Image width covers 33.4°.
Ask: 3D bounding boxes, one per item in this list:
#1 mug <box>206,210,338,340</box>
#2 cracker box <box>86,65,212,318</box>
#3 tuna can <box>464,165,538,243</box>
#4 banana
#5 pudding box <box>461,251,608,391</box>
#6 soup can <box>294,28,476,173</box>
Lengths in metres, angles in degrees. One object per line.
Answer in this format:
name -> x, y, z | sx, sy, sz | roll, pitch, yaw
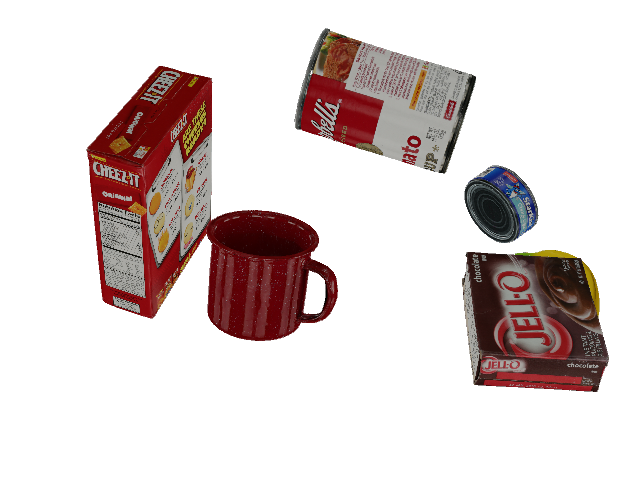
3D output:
mug -> -0.040, 0.033, 0.886 | 0.117, 0.081, 0.093 | 15, 26, 17
cracker box -> -0.177, -0.051, 1.134 | 0.072, 0.214, 0.164 | 16, 44, 12
tuna can -> 0.205, -0.040, 1.217 | 0.033, 0.086, 0.086 | -33, 15, -24
banana -> 0.230, 0.060, 1.007 | 0.070, 0.037, 0.197 | -28, 25, 17
pudding box -> 0.152, 0.058, 0.779 | 0.090, 0.039, 0.113 | 4, 37, -2
soup can -> 0.042, -0.089, 0.689 | 0.102, 0.068, 0.068 | 18, 1, 4
